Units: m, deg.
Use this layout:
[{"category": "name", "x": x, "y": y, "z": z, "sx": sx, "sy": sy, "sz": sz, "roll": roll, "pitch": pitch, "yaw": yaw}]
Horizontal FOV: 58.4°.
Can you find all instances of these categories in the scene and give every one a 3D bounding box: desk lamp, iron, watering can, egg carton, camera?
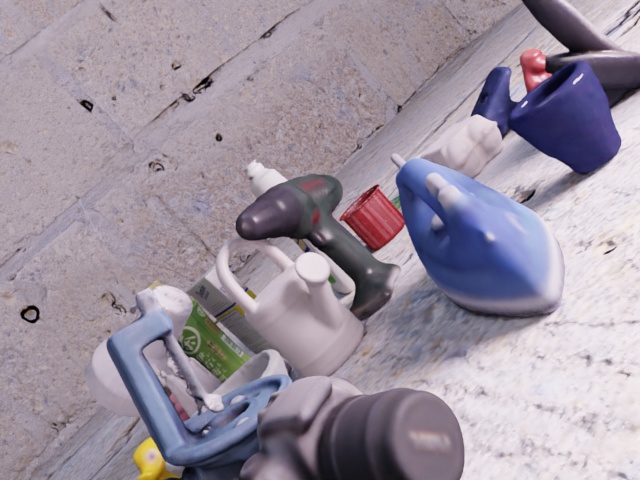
[{"category": "desk lamp", "x": -0.185, "y": 0.176, "z": 0.778, "sx": 0.203, "sy": 0.213, "sz": 0.118, "roll": -40, "pitch": 9, "yaw": 21}, {"category": "iron", "x": 0.128, "y": -0.024, "z": 0.536, "sx": 0.118, "sy": 0.141, "sz": 0.258, "roll": -42, "pitch": 8, "yaw": 6}, {"category": "watering can", "x": -0.040, "y": 0.068, "z": 0.694, "sx": 0.172, "sy": 0.194, "sz": 0.101, "roll": -39, "pitch": 9, "yaw": 29}, {"category": "egg carton", "x": 0.228, "y": -0.144, "z": 0.938, "sx": 0.107, "sy": 0.069, "sz": 0.150, "roll": -44, "pitch": 8, "yaw": -8}, {"category": "camera", "x": 0.013, "y": 0.145, "z": 0.369, "sx": 0.136, "sy": 0.101, "sz": 0.143, "roll": -34, "pitch": 12, "yaw": 48}]

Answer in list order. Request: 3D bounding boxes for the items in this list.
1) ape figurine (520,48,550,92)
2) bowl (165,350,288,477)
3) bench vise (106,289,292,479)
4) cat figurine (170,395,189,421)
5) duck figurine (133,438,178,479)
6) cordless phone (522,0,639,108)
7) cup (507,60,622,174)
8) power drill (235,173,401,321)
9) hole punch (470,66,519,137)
[{"category": "ape figurine", "x": 0.337, "y": -0.249, "z": 0.866, "sx": 0.078, "sy": 0.092, "sz": 0.076, "roll": -46, "pitch": 9, "yaw": -19}, {"category": "bowl", "x": -0.085, "y": 0.205, "z": 0.631, "sx": 0.167, "sy": 0.075, "sz": 0.167, "roll": -42, "pitch": 8, "yaw": 8}, {"category": "bench vise", "x": -0.111, "y": 0.161, "z": 0.463, "sx": 0.208, "sy": 0.220, "sz": 0.121, "roll": -48, "pitch": 9, "yaw": -28}, {"category": "cat figurine", "x": -0.249, "y": 0.271, "z": 0.946, "sx": 0.127, "sy": 0.118, "sz": 0.067, "roll": -36, "pitch": 11, "yaw": 42}, {"category": "duck figurine", "x": -0.192, "y": 0.282, "z": 0.716, "sx": 0.077, "sy": 0.086, "sz": 0.104, "roll": -41, "pitch": 8, "yaw": 15}, {"category": "cordless phone", "x": 0.304, "y": -0.250, "z": 0.696, "sx": 0.094, "sy": 0.185, "sz": 0.147, "roll": -41, "pitch": 9, "yaw": 18}, {"category": "cup", "x": 0.254, "y": -0.119, "z": 0.582, "sx": 0.091, "sy": 0.095, "sz": 0.118, "roll": -39, "pitch": 9, "yaw": 27}, {"category": "power drill", "x": 0.007, "y": 0.003, "z": 0.755, "sx": 0.075, "sy": 0.208, "sz": 0.230, "roll": -39, "pitch": 9, "yaw": 28}, {"category": "hole punch", "x": 0.297, "y": -0.231, "z": 0.973, "sx": 0.101, "sy": 0.091, "sz": 0.108, "roll": -42, "pitch": 8, "yaw": 7}]
